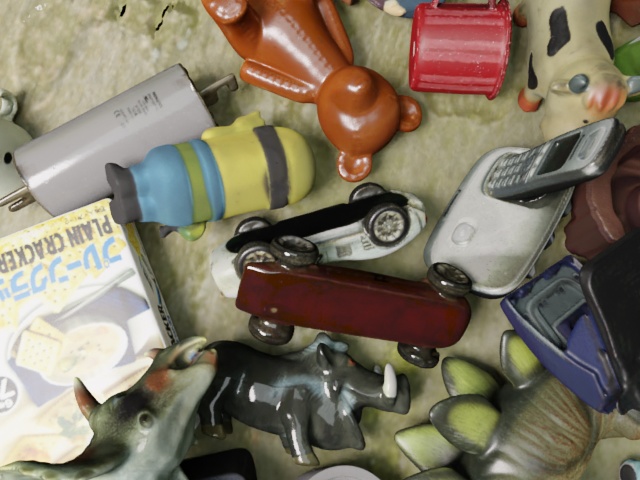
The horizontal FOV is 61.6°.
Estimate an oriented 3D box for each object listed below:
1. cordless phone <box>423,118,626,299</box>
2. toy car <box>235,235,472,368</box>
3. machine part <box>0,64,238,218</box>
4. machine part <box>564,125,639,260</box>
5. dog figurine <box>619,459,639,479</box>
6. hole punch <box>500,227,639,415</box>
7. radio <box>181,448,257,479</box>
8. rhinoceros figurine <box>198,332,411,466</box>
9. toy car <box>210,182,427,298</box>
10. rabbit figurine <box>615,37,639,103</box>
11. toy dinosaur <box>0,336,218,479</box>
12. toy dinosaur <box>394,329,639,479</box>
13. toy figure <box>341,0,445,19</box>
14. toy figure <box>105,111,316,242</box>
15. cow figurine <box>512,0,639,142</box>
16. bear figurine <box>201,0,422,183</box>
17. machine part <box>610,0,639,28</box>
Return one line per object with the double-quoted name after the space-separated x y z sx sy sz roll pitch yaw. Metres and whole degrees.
0.172 -0.021 0.448 0.089 0.184 0.146 33 82 -2 "cordless phone"
0.032 0.051 0.452 0.202 0.053 0.089 11 114 -13 "toy car"
-0.184 -0.091 0.497 0.243 0.079 0.079 -30 84 -5 "machine part"
0.317 -0.021 0.503 0.179 0.056 0.179 3 71 -9 "machine part"
0.385 0.268 0.457 0.219 0.108 0.191 7 81 -4 "dog figurine"
0.222 0.064 0.425 0.142 0.092 0.115 -22 88 -35 "hole punch"
-0.160 0.271 0.452 0.230 0.073 0.131 -12 83 -2 "radio"
-0.016 0.137 0.480 0.190 0.073 0.112 9 72 1 "rhinoceros figurine"
-0.001 -0.001 0.491 0.202 0.074 0.056 -17 115 -5 "toy car"
0.393 -0.146 0.504 0.121 0.159 0.170 -37 100 -16 "rabbit figurine"
-0.120 0.276 0.357 0.192 0.131 0.404 2 94 36 "toy dinosaur"
0.160 0.204 0.442 0.199 0.105 0.471 36 67 7 "toy dinosaur"
0.052 -0.265 0.543 0.155 0.057 0.064 14 43 1 "toy figure"
-0.089 -0.051 0.474 0.180 0.082 0.089 -17 49 -29 "toy figure"
0.237 -0.167 0.497 0.086 0.127 0.195 3 78 1 "cow figurine"
0.002 -0.159 0.491 0.120 0.132 0.196 -40 79 -6 "bear figurine"
0.284 -0.317 0.484 0.087 0.201 0.201 -40 85 -11 "machine part"
